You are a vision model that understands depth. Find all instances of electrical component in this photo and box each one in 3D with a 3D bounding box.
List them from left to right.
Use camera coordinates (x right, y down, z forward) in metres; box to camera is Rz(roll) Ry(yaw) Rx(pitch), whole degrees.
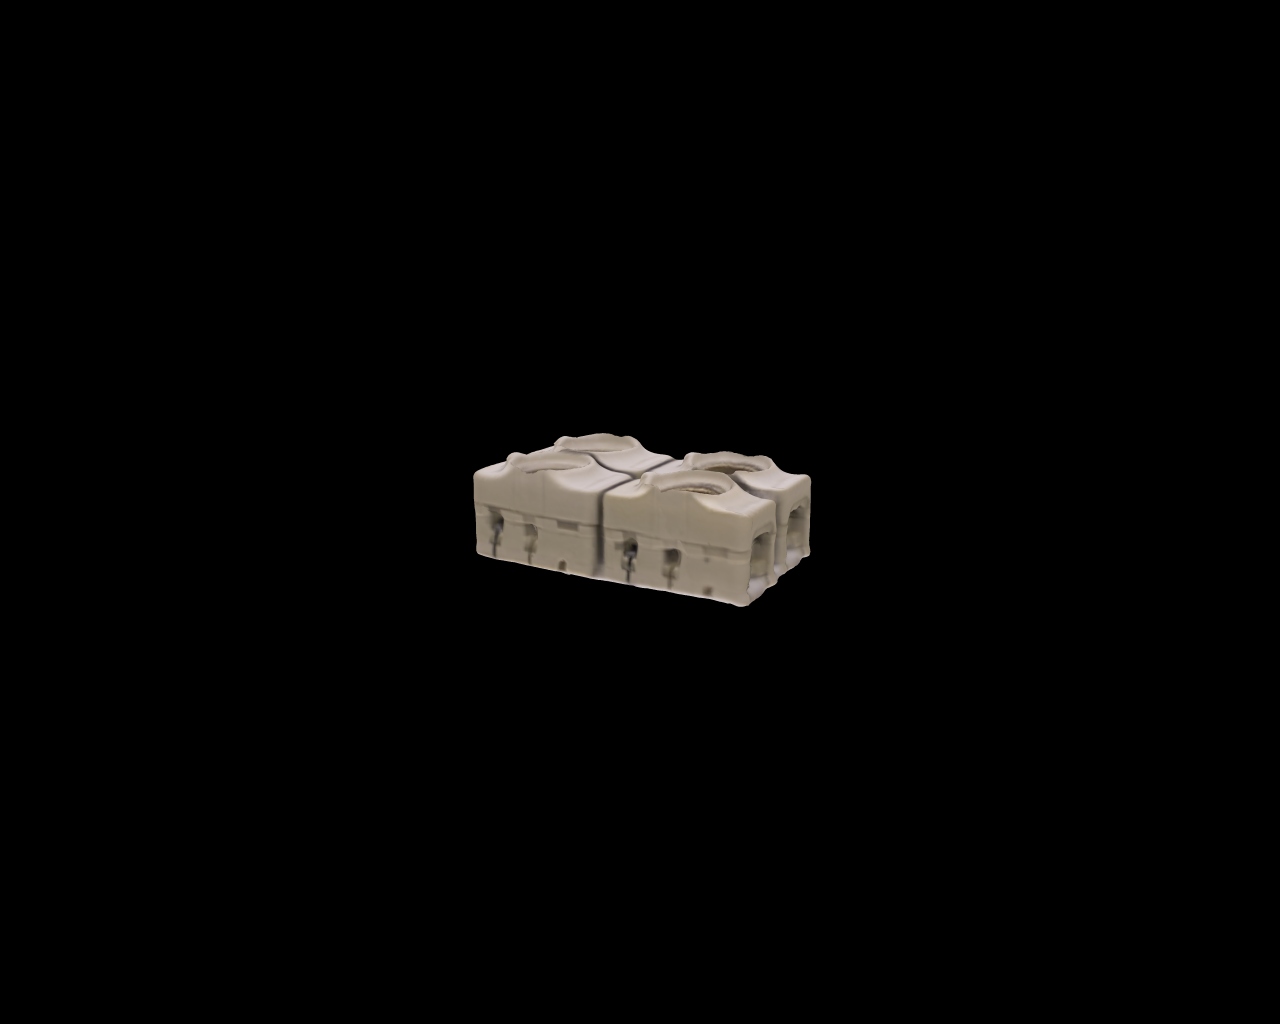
[{"bbox_3d":[0.001,-0.003,0.650,0.186,0.060,0.105,9,19,29],"label":"electrical component"}]
